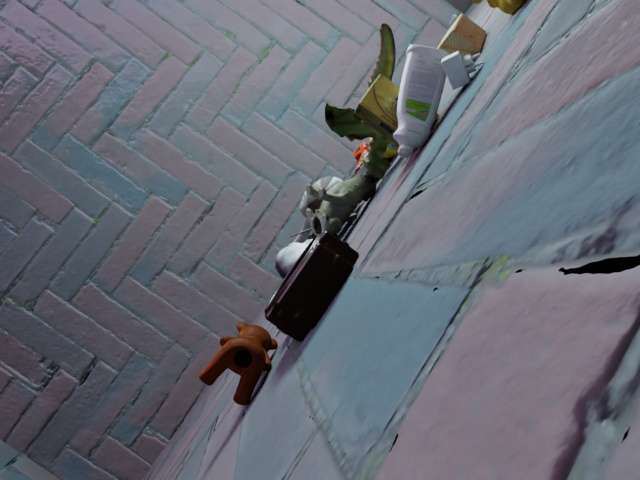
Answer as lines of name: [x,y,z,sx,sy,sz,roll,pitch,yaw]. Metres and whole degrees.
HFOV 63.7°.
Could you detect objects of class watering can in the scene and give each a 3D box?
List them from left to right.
watering can: [0.005,-0.079,1.563,0.346,0.105,0.222,-39,-22,8]

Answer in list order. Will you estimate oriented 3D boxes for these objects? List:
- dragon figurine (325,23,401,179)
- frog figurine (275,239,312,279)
dragon figurine: [0.127,-0.339,1.347,0.242,0.402,0.125,-14,35,17]
frog figurine: [-0.028,0.044,1.277,0.159,0.121,0.139,-46,36,-1]
